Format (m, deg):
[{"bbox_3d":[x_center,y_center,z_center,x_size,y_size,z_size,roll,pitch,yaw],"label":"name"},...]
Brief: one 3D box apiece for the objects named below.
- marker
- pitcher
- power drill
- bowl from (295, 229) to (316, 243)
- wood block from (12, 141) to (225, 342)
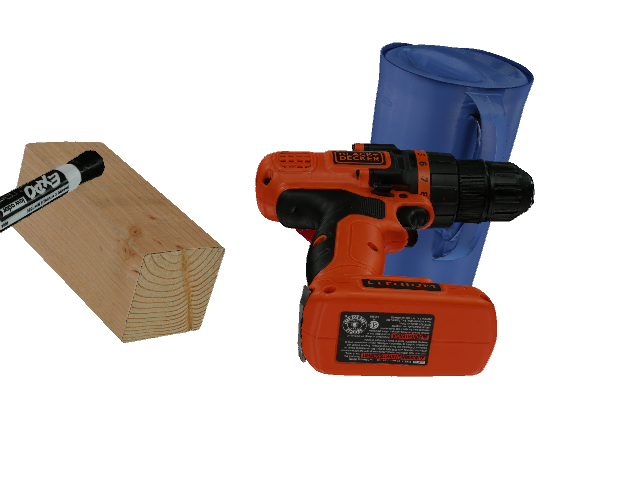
[{"bbox_3d":[-0.172,-0.029,0.651,0.020,0.020,0.121,0,23,28],"label":"marker"},{"bbox_3d":[0.103,-0.045,0.951,0.145,0.243,0.149,20,27,24],"label":"pitcher"},{"bbox_3d":[0.053,0.004,0.645,0.184,0.057,0.187,0,32,-3],"label":"power drill"},{"bbox_3d":[0.027,-0.031,1.155,0.162,0.055,0.162,4,26,-2],"label":"bowl"},{"bbox_3d":[-0.192,-0.005,0.983,0.090,0.091,0.206,-6,34,-45],"label":"wood block"}]
